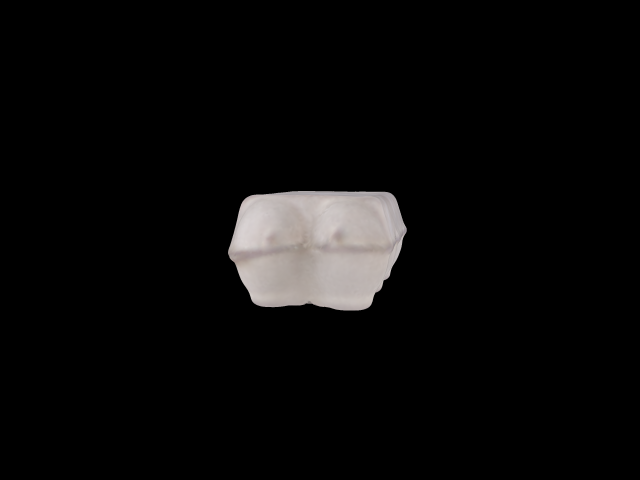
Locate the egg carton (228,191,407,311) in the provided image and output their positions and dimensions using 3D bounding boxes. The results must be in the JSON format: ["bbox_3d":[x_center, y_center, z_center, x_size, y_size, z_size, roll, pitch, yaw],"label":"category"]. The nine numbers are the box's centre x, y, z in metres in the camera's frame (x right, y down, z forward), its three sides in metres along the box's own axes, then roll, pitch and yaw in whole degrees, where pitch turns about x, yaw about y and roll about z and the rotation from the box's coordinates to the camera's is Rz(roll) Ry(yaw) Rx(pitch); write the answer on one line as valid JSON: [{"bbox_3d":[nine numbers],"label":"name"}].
[{"bbox_3d":[0.004,0.001,0.400,0.107,0.069,0.150,1,7,12],"label":"egg carton"}]
